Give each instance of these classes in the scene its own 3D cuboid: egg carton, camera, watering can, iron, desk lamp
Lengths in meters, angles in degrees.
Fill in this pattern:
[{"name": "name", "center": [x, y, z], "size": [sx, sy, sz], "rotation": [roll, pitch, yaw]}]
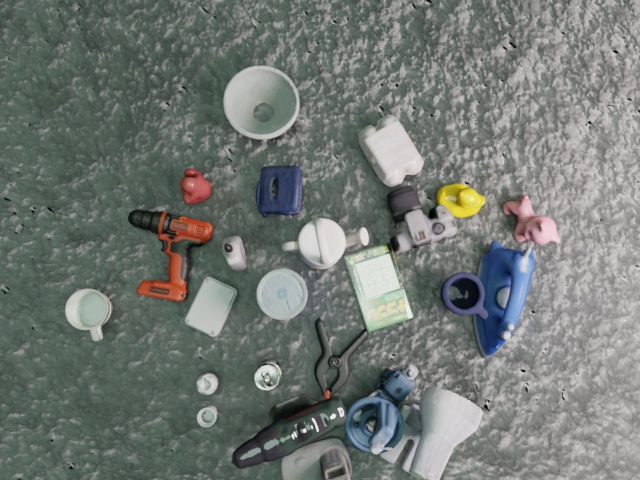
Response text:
[{"name": "egg carton", "center": [0.157, -0.199, 1.284], "size": [0.107, 0.069, 0.150], "rotation": [-32, 86, -5]}, {"name": "camera", "center": [0.214, -0.054, 1.256], "size": [0.143, 0.101, 0.137], "rotation": [-19, 85, -4]}, {"name": "watering can", "center": [0.011, 0.002, 1.196], "size": [0.173, 0.194, 0.101], "rotation": [-29, 86, -5]}, {"name": "iron", "center": [0.400, 0.132, 1.224], "size": [0.118, 0.141, 0.258], "rotation": [12, 84, -1]}, {"name": "desk lamp", "center": [0.222, 0.395, 1.155], "size": [0.118, 0.213, 0.203], "rotation": [28, 84, 1]}]

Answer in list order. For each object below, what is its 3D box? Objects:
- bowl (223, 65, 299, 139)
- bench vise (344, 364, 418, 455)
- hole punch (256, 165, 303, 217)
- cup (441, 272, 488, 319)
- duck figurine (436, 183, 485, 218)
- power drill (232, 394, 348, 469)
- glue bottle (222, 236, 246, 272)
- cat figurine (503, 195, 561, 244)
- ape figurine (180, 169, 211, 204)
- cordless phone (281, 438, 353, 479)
[{"name": "bowl", "center": [-0.129, -0.298, 1.281], "size": [0.167, 0.074, 0.167], "rotation": [0, 84, -2]}, {"name": "bench vise", "center": [0.122, 0.341, 1.153], "size": [0.121, 0.219, 0.207], "rotation": [19, 84, 0]}, {"name": "hole punch", "center": [-0.090, -0.107, 1.255], "size": [0.101, 0.091, 0.109], "rotation": [3, 84, -2]}, {"name": "cup", "center": [0.310, 0.126, 1.245], "size": [0.118, 0.095, 0.092], "rotation": [44, 84, 3]}, {"name": "duck figurine", "center": [0.315, -0.093, 1.271], "size": [0.104, 0.086, 0.077], "rotation": [14, 84, 0]}, {"name": "power drill", "center": [-0.058, 0.376, 1.148], "size": [0.229, 0.208, 0.075], "rotation": [-24, 85, -4]}, {"name": "glue bottle", "center": [-0.182, 0.024, 1.197], "size": [0.037, 0.173, 0.078], "rotation": [-15, 85, -3]}, {"name": "cat figurine", "center": [0.468, -0.041, 1.256], "size": [0.067, 0.117, 0.128], "rotation": [-23, 85, -4]}, {"name": "ape figurine", "center": [-0.279, -0.118, 1.248], "size": [0.076, 0.092, 0.078], "rotation": [22, 84, 0]}, {"name": "cordless phone", "center": [-0.005, 0.476, 1.152], "size": [0.147, 0.185, 0.094], "rotation": [-20, 85, -4]}]
